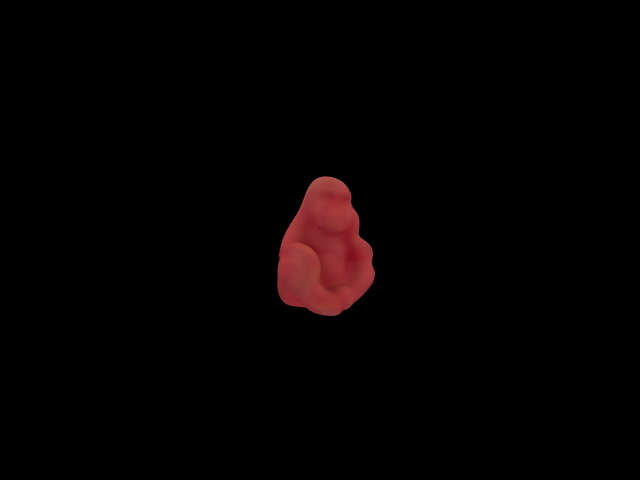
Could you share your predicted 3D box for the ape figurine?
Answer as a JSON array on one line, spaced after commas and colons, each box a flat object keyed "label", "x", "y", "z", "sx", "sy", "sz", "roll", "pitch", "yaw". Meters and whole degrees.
[{"label": "ape figurine", "x": 0.004, "y": 0.001, "z": 0.400, "sx": 0.078, "sy": 0.092, "sz": 0.076, "roll": -1, "pitch": 3, "yaw": -27}]
